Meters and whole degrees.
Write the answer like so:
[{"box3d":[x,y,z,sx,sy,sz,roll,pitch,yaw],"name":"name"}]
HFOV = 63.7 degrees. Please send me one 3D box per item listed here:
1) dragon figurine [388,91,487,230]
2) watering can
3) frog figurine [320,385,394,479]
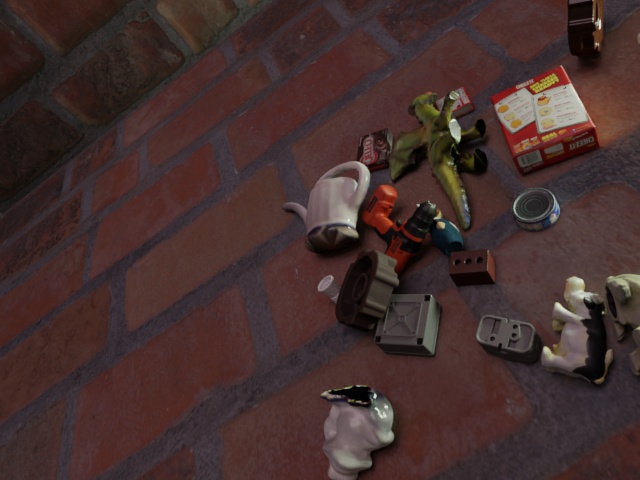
[{"box3d":[0.263,-0.200,1.237,0.240,0.121,0.417,-18,56,50],"name":"dragon figurine"},{"box3d":[0.004,-0.066,1.305,0.343,0.103,0.229,-27,49,46],"name":"watering can"},{"box3d":[0.068,0.352,0.930,0.137,0.123,0.159,-5,90,26],"name":"frog figurine"}]
